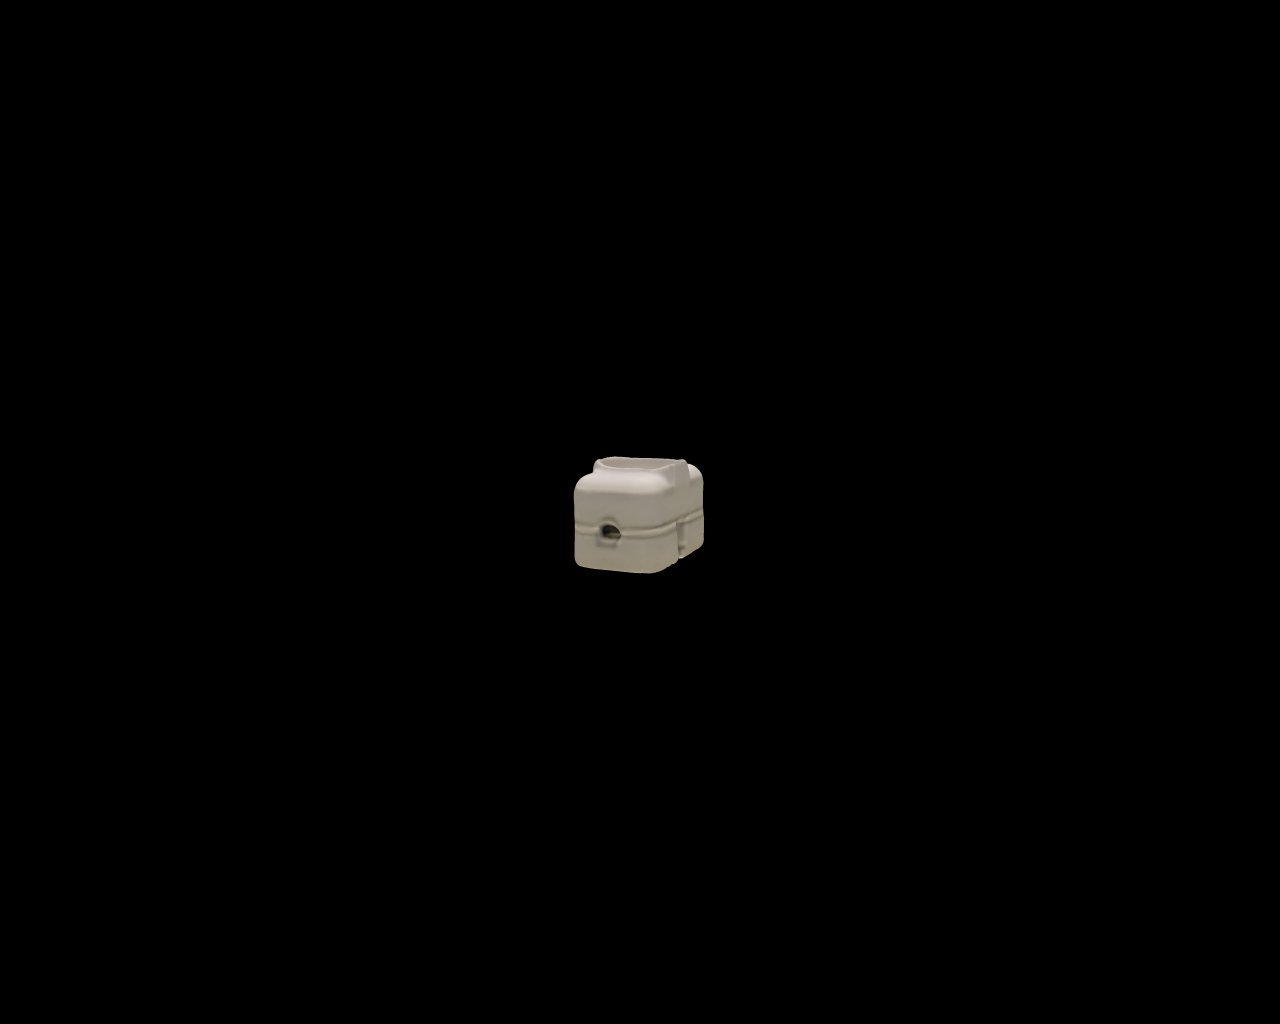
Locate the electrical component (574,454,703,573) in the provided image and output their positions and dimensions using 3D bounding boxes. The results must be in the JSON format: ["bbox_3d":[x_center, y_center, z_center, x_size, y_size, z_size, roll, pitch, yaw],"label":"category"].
[{"bbox_3d":[0.001,-0.003,0.650,0.054,0.059,0.095,4,10,23],"label":"electrical component"}]
